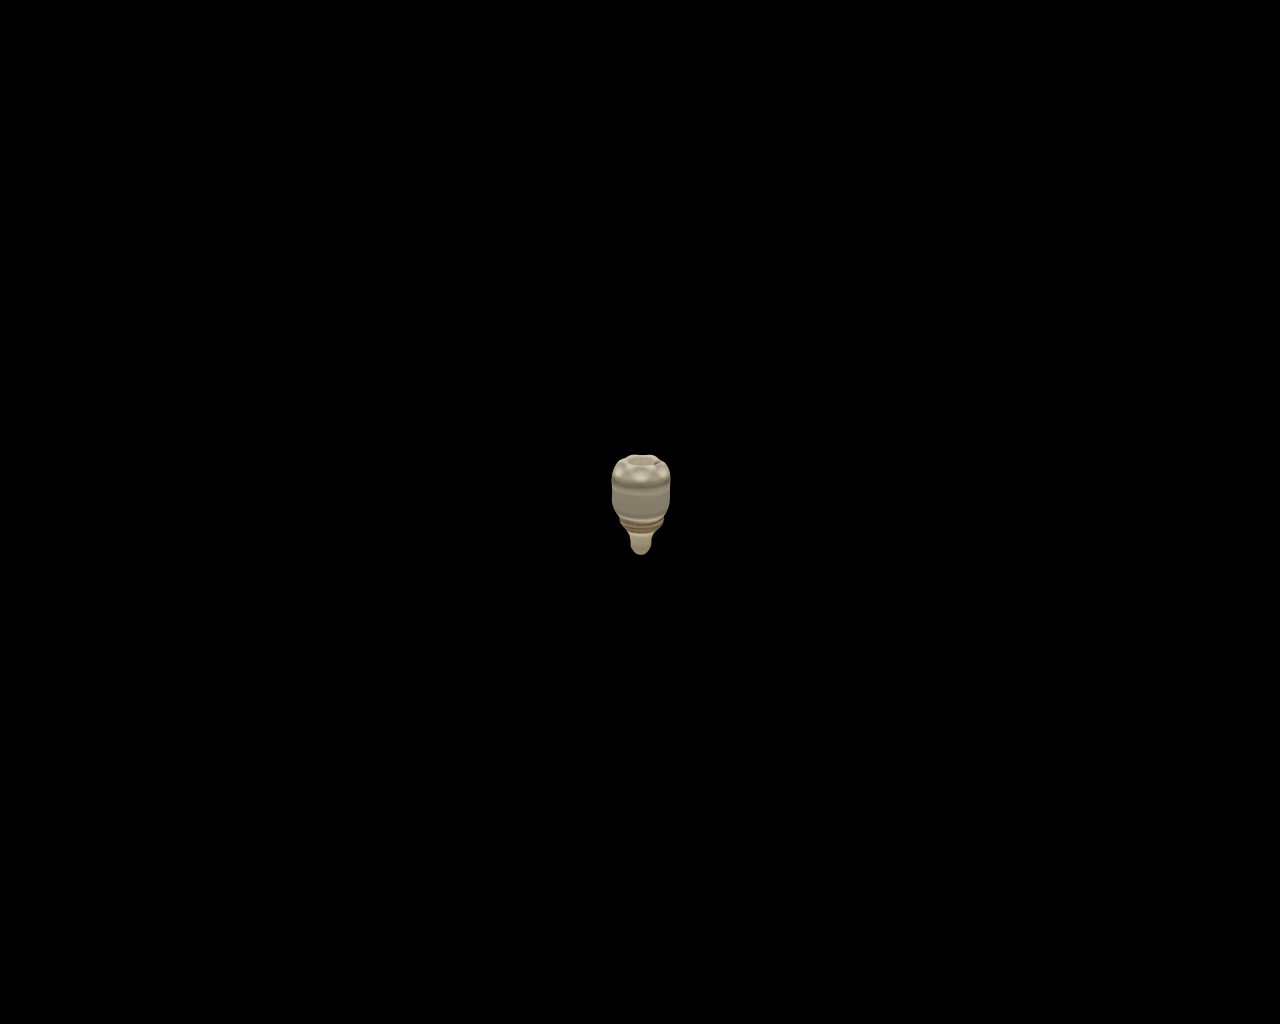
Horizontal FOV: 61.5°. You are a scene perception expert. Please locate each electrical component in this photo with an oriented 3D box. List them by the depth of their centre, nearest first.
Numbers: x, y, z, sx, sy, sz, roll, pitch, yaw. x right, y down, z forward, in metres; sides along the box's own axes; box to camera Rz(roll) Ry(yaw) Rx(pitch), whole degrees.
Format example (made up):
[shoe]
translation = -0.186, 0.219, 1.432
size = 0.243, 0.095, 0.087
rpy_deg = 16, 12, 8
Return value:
[electrical component]
translation = 0.001, -0.003, 0.650
size = 0.035, 0.061, 0.035
rpy_deg = 0, 20, 0
